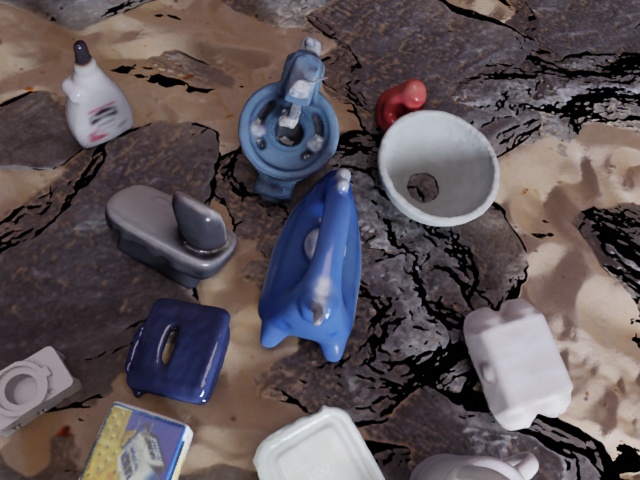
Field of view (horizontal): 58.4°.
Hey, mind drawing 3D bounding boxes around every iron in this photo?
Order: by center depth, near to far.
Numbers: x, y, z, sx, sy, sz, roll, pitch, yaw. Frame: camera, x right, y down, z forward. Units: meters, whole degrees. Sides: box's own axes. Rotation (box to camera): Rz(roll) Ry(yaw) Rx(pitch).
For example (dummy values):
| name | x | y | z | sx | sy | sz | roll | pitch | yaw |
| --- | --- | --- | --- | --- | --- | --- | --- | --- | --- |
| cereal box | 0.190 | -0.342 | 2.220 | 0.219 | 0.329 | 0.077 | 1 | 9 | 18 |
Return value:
| name | x | y | z | sx | sy | sz | roll | pitch | yaw |
| --- | --- | --- | --- | --- | --- | --- | --- | --- | --- |
| iron | 0.006 | 0.002 | 0.673 | 0.119 | 0.141 | 0.258 | 13 | 68 | -7 |

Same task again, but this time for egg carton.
| name | x | y | z | sx | sy | sz | roll | pitch | yaw |
| --- | --- | --- | --- | --- | --- | --- | --- | --- | --- |
| egg carton | 0.240 | 0.151 | 0.707 | 0.107 | 0.069 | 0.150 | -14 | 74 | -16 |

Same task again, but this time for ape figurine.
| name | x | y | z | sx | sy | sz | roll | pitch | yaw |
| --- | --- | --- | --- | --- | --- | --- | --- | --- | --- |
| ape figurine | 0.118 | -0.187 | 0.791 | 0.078 | 0.092 | 0.076 | -26 | 77 | -19 |

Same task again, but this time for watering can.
| name | x | y | z | sx | sy | sz | roll | pitch | yaw |
| --- | --- | --- | --- | --- | --- | --- | --- | --- | --- |
| watering can | 0.160 | 0.277 | 0.577 | 0.101 | 0.194 | 0.173 | 34 | 67 | 2 |

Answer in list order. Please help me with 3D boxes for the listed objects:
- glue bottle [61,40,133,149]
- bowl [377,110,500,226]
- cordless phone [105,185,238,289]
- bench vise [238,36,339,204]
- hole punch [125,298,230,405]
| name | x | y | z | sx | sy | sz | roll | pitch | yaw |
| --- | --- | --- | --- | --- | --- | --- | --- | --- | --- |
| glue bottle | -0.263 | -0.171 | 0.663 | 0.078 | 0.173 | 0.037 | -37 | 81 | -21 |
| bowl | 0.149 | -0.086 | 0.771 | 0.167 | 0.074 | 0.167 | 4 | 70 | -10 |
| cordless phone | -0.163 | -0.028 | 0.625 | 0.147 | 0.185 | 0.094 | 26 | 67 | -1 |
| bench vise | -0.038 | -0.173 | 0.685 | 0.121 | 0.219 | 0.207 | -3 | 71 | -12 |
| hole punch | -0.155 | 0.122 | 0.624 | 0.101 | 0.091 | 0.109 | 16 | 68 | -5 |
